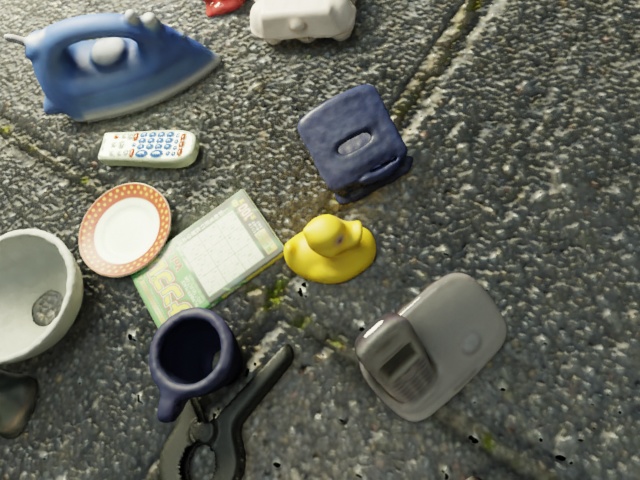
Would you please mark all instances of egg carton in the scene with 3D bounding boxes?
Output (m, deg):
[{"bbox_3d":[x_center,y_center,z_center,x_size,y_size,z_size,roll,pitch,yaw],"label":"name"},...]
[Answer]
[{"bbox_3d":[-0.021,-0.319,0.779,0.150,0.069,0.107,1,69,14],"label":"egg carton"}]

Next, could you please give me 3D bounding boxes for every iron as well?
[{"bbox_3d":[-0.280,-0.258,0.779,0.258,0.142,0.118,-12,66,9],"label":"iron"}]

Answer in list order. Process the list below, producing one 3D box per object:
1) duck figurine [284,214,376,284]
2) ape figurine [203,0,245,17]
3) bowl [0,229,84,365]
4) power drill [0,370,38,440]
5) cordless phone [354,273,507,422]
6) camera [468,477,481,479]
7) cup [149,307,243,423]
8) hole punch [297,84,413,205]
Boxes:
[{"bbox_3d":[0.006,0.002,0.635,0.104,0.086,0.077,-9,67,11],"label":"duck figurine"},{"bbox_3d":[-0.145,-0.373,0.819,0.077,0.092,0.076,36,81,24],"label":"ape figurine"},{"bbox_3d":[-0.355,0.075,0.701,0.167,0.075,0.167,-5,68,12],"label":"bowl"},{"bbox_3d":[-0.411,0.162,0.606,0.229,0.209,0.075,7,70,16],"label":"power drill"},{"bbox_3d":[0.099,0.087,0.523,0.147,0.185,0.094,-44,65,-6],"label":"cordless phone"},{"bbox_3d":[0.142,0.294,0.476,0.136,0.101,0.143,31,79,23],"label":"camera"},{"bbox_3d":[-0.125,0.139,0.608,0.091,0.095,0.118,15,73,19],"label":"cup"},{"bbox_3d":[0.042,-0.111,0.668,0.108,0.091,0.101,-29,65,2],"label":"hole punch"}]
